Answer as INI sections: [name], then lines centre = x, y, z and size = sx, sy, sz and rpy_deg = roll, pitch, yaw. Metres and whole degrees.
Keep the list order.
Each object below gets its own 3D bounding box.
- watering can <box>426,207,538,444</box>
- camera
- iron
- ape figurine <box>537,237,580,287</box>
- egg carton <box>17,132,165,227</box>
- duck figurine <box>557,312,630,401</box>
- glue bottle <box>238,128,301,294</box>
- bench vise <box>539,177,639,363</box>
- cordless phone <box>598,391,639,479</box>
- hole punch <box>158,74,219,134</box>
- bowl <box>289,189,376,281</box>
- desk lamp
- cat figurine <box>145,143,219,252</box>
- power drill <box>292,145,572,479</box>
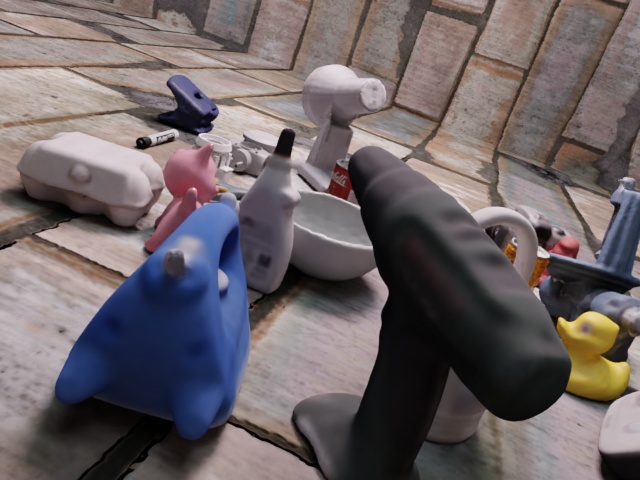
[watering can]
centre = 0.126, 0.067, 0.477
size = 0.101, 0.194, 0.172
rpy_deg = -2, 29, -44
[camera]
centre = 0.362, -0.011, 1.012
size = 0.143, 0.101, 0.136
rpy_deg = 13, 21, -15
[iron]
centre = -0.097, 0.029, 0.451
size = 0.118, 0.141, 0.258
rpy_deg = 18, 21, -4
[ape figurine]
centre = 0.386, 0.037, 0.926
size = 0.076, 0.092, 0.077
rpy_deg = 2, 26, -38
[egg carton]
centre = -0.261, -0.073, 0.663
size = 0.150, 0.069, 0.107
rpy_deg = 18, 21, -5
[duck figurine]
centre = 0.303, 0.124, 0.643
size = 0.104, 0.086, 0.077
rpy_deg = 21, 21, 5
[glue bottle]
centre = -0.055, -0.033, 0.599
size = 0.078, 0.173, 0.037
rpy_deg = 23, 21, 11
[bench vise]
centre = 0.382, 0.040, 0.733
size = 0.122, 0.220, 0.207
rpy_deg = 10, 22, -22
[cordless phone]
centre = 0.335, 0.132, 0.511
size = 0.094, 0.185, 0.148
rpy_deg = 28, 23, 23
[hole punch]
centre = -0.252, -0.269, 1.132
size = 0.101, 0.091, 0.108
rpy_deg = 19, 21, -1
[bowl]
centre = 0.006, 0.003, 0.702
size = 0.167, 0.075, 0.167
rpy_deg = 17, 21, -6
[desk lamp]
centre = 0.039, -0.207, 1.058
size = 0.118, 0.213, 0.202
rpy_deg = 7, 24, -30
[cat figurine]
centre = -0.148, -0.054, 0.647
size = 0.067, 0.118, 0.127
rpy_deg = 13, 21, -15
[power drill]
centre = 0.054, 0.064, 0.400
size = 0.076, 0.208, 0.228
rpy_deg = 5, 25, -33
